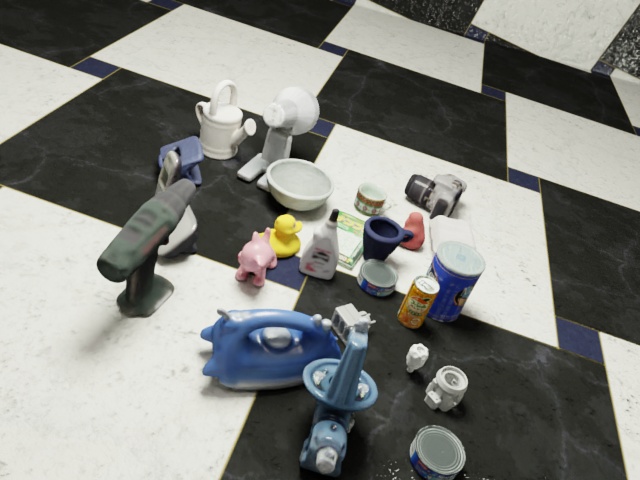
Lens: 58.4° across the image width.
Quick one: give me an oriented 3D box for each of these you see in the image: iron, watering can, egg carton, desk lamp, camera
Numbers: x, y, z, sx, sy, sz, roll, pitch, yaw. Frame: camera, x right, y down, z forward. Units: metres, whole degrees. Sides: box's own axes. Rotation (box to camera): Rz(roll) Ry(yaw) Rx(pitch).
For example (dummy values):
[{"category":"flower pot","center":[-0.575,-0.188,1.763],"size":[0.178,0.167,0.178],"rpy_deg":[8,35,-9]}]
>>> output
[{"category":"iron","center":[-0.066,0.165,0.967],"size":[0.259,0.141,0.118],"rpy_deg":[2,40,-18]},{"category":"watering can","center":[-0.238,-0.306,1.436],"size":[0.173,0.194,0.101],"rpy_deg":[17,38,0]},{"category":"egg carton","center":[0.313,0.005,1.367],"size":[0.107,0.069,0.150],"rpy_deg":[12,38,-7]},{"category":"desk lamp","center":[-0.098,-0.261,1.419],"size":[0.117,0.213,0.203],"rpy_deg":[25,38,10]},{"category":"camera","center":[0.303,-0.134,1.508],"size":[0.136,0.101,0.143],"rpy_deg":[29,39,15]}]

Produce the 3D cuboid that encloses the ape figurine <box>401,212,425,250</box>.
[{"category":"ape figurine","center":[0.219,-0.028,1.353],"size":[0.078,0.092,0.076],"rpy_deg":[-17,49,-36]}]

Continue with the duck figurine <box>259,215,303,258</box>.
[{"category":"duck figurine","center":[-0.084,-0.015,1.226],"size":[0.105,0.086,0.077],"rpy_deg":[-5,43,-26]}]

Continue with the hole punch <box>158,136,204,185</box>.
[{"category":"hole punch","center":[-0.326,-0.187,1.341],"size":[0.101,0.091,0.108],"rpy_deg":[-2,42,-23]}]

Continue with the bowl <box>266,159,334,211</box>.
[{"category":"bowl","center":[-0.053,-0.121,1.377],"size":[0.167,0.075,0.167],"rpy_deg":[11,38,-8]}]

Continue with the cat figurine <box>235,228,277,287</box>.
[{"category":"cat figurine","center":[-0.122,0.027,1.135],"size":[0.067,0.118,0.128],"rpy_deg":[19,38,3]}]

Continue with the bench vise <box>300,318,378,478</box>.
[{"category":"bench vise","center":[0.041,0.236,0.857],"size":[0.122,0.220,0.207],"rpy_deg":[5,39,-15]}]

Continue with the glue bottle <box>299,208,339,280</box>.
[{"category":"glue bottle","center":[0.011,0.004,1.168],"size":[0.078,0.173,0.037],"rpy_deg":[13,38,-4]}]

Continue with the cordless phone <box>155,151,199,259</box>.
[{"category":"cordless phone","center":[-0.292,-0.070,1.133],"size":[0.094,0.185,0.147],"rpy_deg":[-12,46,-32]}]

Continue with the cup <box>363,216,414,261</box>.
[{"category":"cup","center":[0.143,0.009,1.276],"size":[0.118,0.095,0.091],"rpy_deg":[4,40,-16]}]

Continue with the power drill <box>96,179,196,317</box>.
[{"category":"power drill","center":[-0.296,0.022,1.000],"size":[0.075,0.208,0.230],"rpy_deg":[23,38,8]}]
